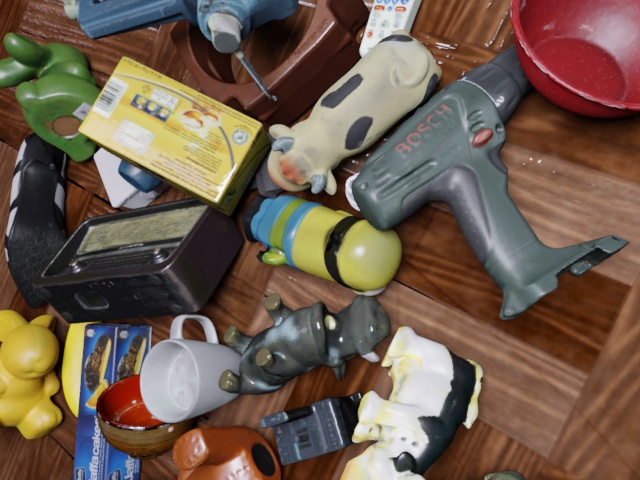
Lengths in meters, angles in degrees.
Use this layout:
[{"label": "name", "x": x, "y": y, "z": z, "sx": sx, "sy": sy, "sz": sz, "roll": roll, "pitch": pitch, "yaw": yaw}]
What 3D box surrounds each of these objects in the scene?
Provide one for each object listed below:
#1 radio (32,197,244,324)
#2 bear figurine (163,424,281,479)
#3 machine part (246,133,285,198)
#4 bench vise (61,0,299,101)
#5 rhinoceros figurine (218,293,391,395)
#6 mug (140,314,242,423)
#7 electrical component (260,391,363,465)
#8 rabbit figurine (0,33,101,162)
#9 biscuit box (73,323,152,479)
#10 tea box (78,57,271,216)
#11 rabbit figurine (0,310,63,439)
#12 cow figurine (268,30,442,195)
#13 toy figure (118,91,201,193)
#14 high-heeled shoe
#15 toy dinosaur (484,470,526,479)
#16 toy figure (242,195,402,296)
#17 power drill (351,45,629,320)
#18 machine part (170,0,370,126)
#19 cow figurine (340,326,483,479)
[{"label": "radio", "x": -0.217, "y": 0.025, "z": 0.636, "sx": 0.230, "sy": 0.073, "sz": 0.131, "roll": -9, "pitch": 38, "yaw": 27}, {"label": "bear figurine", "x": -0.141, "y": 0.277, "z": 0.565, "sx": 0.196, "sy": 0.132, "sz": 0.120, "roll": -34, "pitch": 74, "yaw": 13}, {"label": "machine part", "x": -0.094, "y": -0.079, "z": 0.635, "sx": 0.139, "sy": 0.039, "sz": 0.084, "roll": -10, "pitch": 97, "yaw": 27}, {"label": "bench vise", "x": -0.146, "y": -0.247, "z": 0.538, "sx": 0.241, "sy": 0.128, "sz": 0.223, "roll": -13, "pitch": 68, "yaw": 8}, {"label": "rhinoceros figurine", "x": -0.018, "y": 0.109, "z": 0.536, "sx": 0.190, "sy": 0.112, "sz": 0.073, "roll": -32, "pitch": 41, "yaw": 34}, {"label": "mug", "x": -0.132, "y": 0.138, "z": 0.590, "sx": 0.081, "sy": 0.107, "sz": 0.109, "roll": -19, "pitch": 71, "yaw": 24}, {"label": "electrical component", "x": -0.005, "y": 0.180, "z": 0.511, "sx": 0.075, "sy": 0.119, "sz": 0.048, "roll": -25, "pitch": 72, "yaw": 20}, {"label": "rabbit figurine", "x": -0.375, "y": -0.216, "z": 0.759, "sx": 0.121, "sy": 0.159, "sz": 0.170, "roll": -44, "pitch": 50, "yaw": 26}, {"label": "biscuit box", "x": -0.261, "y": 0.207, "z": 0.674, "sx": 0.063, "sy": 0.059, "sz": 0.202, "roll": -3, "pitch": 82, "yaw": 27}, {"label": "tea box", "x": -0.150, "y": -0.109, "z": 0.572, "sx": 0.170, "sy": 0.068, "sz": 0.098, "roll": 29, "pitch": 84, "yaw": 6}, {"label": "rabbit figurine", "x": -0.393, "y": 0.169, "z": 0.719, "sx": 0.173, "sy": 0.122, "sz": 0.162, "roll": -49, "pitch": 40, "yaw": 35}, {"label": "cow figurine", "x": 0.028, "y": -0.115, "z": 0.523, "sx": 0.195, "sy": 0.127, "sz": 0.085, "roll": -38, "pitch": 98, "yaw": 19}, {"label": "toy figure", "x": -0.178, "y": -0.126, "z": 0.651, "sx": 0.058, "sy": 0.064, "sz": 0.154, "roll": 12, "pitch": 62, "yaw": 45}, {"label": "high-heeled shoe", "x": -0.421, "y": -0.035, "z": 0.794, "sx": 0.145, "sy": 0.086, "sz": 0.248, "roll": 29, "pitch": 107, "yaw": 50}, {"label": "toy dinosaur", "x": 0.066, "y": 0.275, "z": 0.419, "sx": 0.405, "sy": 0.192, "sz": 0.131, "roll": -37, "pitch": 70, "yaw": 20}, {"label": "toy figure", "x": -0.003, "y": 0.002, "z": 0.551, "sx": 0.180, "sy": 0.089, "sz": 0.082, "roll": 21, "pitch": 99, "yaw": 26}, {"label": "power drill", "x": 0.160, "y": -0.052, "z": 0.465, "sx": 0.232, "sy": 0.086, "sz": 0.207, "roll": -33, "pitch": 77, "yaw": -6}, {"label": "machine part", "x": -0.059, "y": -0.247, "z": 0.620, "sx": 0.201, "sy": 0.087, "sz": 0.201, "roll": -39, "pitch": 68, "yaw": 16}, {"label": "cow figurine", "x": 0.079, "y": 0.165, "z": 0.465, "sx": 0.098, "sy": 0.068, "sz": 0.167, "roll": 22, "pitch": 60, "yaw": 10}]
